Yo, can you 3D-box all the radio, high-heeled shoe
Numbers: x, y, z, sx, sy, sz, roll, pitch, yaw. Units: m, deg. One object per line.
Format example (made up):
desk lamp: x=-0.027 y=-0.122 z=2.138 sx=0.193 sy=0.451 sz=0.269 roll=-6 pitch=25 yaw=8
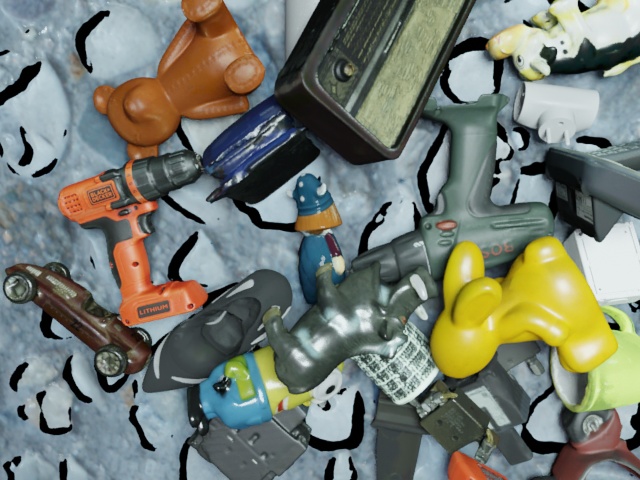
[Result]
radio: x=0.059 y=-0.203 z=0.541 sx=0.131 sy=0.073 sz=0.229 roll=32 pitch=75 yaw=-25
high-heeled shoe: x=-0.129 y=0.120 z=0.614 sx=0.249 sy=0.145 sz=0.086 roll=-41 pitch=90 yaw=6

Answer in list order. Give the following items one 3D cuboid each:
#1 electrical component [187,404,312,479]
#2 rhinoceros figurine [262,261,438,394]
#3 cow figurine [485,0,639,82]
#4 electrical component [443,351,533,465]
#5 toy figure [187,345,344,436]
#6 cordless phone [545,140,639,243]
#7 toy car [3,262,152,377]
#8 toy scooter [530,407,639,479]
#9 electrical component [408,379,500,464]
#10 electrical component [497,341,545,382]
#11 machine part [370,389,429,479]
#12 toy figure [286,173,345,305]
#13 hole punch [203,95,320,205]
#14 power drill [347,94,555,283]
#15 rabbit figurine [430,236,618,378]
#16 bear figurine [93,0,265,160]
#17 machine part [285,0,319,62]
electrical component: x=-0.078 y=0.235 z=0.667 sx=0.115 sy=0.058 sz=0.134 roll=41 pitch=99 yaw=-2
rhinoceros figurine: x=0.033 y=0.081 z=0.554 sx=0.190 sy=0.073 sz=0.112 roll=-31 pitch=55 yaw=-14
cow figurine: x=0.271 y=-0.211 z=0.581 sx=0.167 sy=0.068 sz=0.098 roll=-20 pitch=100 yaw=8
electrical component: x=0.206 y=0.197 z=0.627 sx=0.075 sy=0.048 sz=0.119 roll=-39 pitch=90 yaw=34
toy figure: x=-0.058 y=0.156 z=0.602 sx=0.180 sy=0.082 sz=0.089 roll=-14 pitch=81 yaw=-11
cordless phone: x=0.341 y=-0.074 z=0.546 sx=0.184 sy=0.146 sz=0.088 roll=-17 pitch=103 yaw=9
toy car: x=-0.289 y=0.088 z=0.655 sx=0.202 sy=0.089 sz=0.053 roll=40 pitch=100 yaw=1
toy scooter: x=0.328 y=0.286 z=0.626 sx=0.135 sy=0.075 sz=0.183 roll=23 pitch=93 yaw=1
electrical component: x=0.150 y=0.203 z=0.603 sx=0.102 sy=0.045 sz=0.078 roll=49 pitch=122 yaw=4
electrical component: x=0.225 y=0.129 z=0.643 sx=0.063 sy=0.021 sz=0.094 roll=-32 pitch=93 yaw=8
machine part: x=0.099 y=0.255 z=0.662 sx=0.084 sy=0.039 sz=0.138 roll=9 pitch=96 yaw=-1
toy figure: x=-0.003 y=-0.002 z=0.633 sx=0.064 sy=0.058 sz=0.154 roll=-4 pitch=95 yaw=11
hole punch: x=-0.073 y=-0.108 z=0.603 sx=0.142 sy=0.116 sz=0.092 roll=-33 pitch=84 yaw=8
power drill: x=0.139 y=-0.056 z=0.603 sx=0.232 sy=0.086 sz=0.207 roll=-5 pitch=92 yaw=4
rabbit figurine: x=0.189 y=0.082 z=0.556 sx=0.173 sy=0.122 sz=0.162 roll=-31 pitch=122 yaw=14
bear figurine: x=-0.164 y=-0.171 z=0.596 sx=0.196 sy=0.132 sz=0.120 roll=-28 pitch=97 yaw=2
machine part: x=-0.002 y=-0.269 z=0.593 sx=0.079 sy=0.079 sz=0.243 roll=0 pitch=97 yaw=5
